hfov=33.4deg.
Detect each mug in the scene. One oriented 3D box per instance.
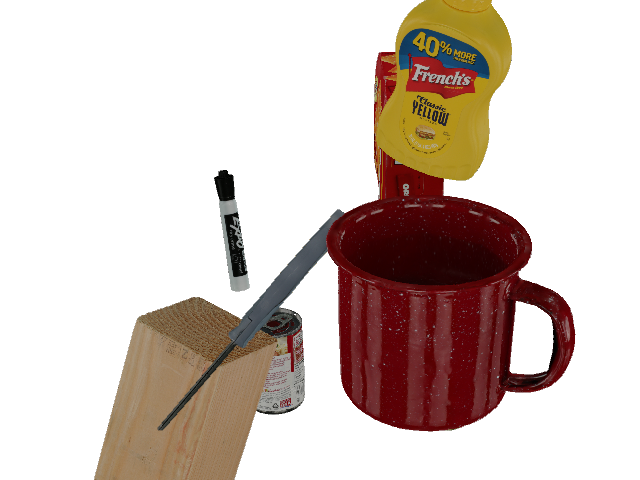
[{"bbox_3d":[0.060,0.037,0.496,0.117,0.081,0.093,12,31,24],"label":"mug"}]

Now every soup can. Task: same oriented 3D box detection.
[{"bbox_3d":[-0.052,0.136,1.203,0.068,0.102,0.068,-2,24,1],"label":"soup can"}]

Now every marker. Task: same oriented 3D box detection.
[{"bbox_3d":[-0.087,-0.010,1.048,0.020,0.121,0.020,-7,16,2],"label":"marker"}]

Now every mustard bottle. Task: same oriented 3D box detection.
[{"bbox_3d":[0.108,-0.146,0.892,0.096,0.192,0.058,25,43,17],"label":"mustard bottle"}]

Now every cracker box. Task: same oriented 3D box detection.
[{"bbox_3d":[0.096,-0.105,1.181,0.072,0.164,0.213,0,24,2],"label":"cracker box"}]

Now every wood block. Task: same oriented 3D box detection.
[{"bbox_3d":[-0.121,0.164,0.906,0.090,0.206,0.090,26,21,22],"label":"wood block"}]

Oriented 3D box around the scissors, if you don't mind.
[{"bbox_3d":[-0.047,0.057,0.725,0.016,0.201,0.096,41,-5,1],"label":"scissors"}]
